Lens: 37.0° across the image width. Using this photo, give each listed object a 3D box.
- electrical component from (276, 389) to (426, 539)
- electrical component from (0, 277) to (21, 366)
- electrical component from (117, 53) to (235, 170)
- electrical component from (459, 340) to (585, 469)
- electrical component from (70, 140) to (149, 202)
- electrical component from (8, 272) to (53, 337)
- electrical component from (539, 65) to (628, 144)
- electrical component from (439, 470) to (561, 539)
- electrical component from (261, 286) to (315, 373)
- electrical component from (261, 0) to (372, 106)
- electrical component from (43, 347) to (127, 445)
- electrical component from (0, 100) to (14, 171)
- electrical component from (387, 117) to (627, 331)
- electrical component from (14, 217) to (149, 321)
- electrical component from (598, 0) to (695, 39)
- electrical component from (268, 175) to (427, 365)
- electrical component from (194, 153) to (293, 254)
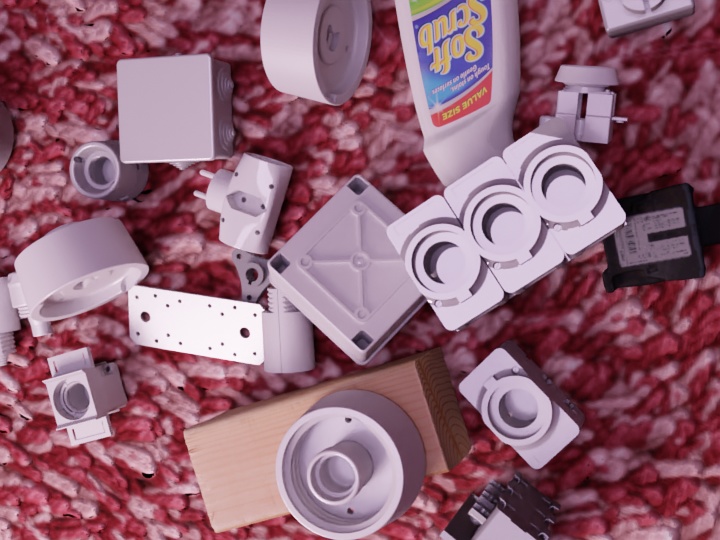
[{"bbox_3d":[-0.011,0.147,0.798,0.108,0.060,0.108,1,93,17],"label":"electrical component"},{"bbox_3d":[-0.338,0.049,0.996,0.043,0.043,0.081,-8,92,18],"label":"electrical component"},{"bbox_3d":[-0.157,-0.136,0.923,0.100,0.048,0.099,0,94,17],"label":"electrical component"},{"bbox_3d":[0.128,0.106,0.849,0.089,0.056,0.050,46,105,9],"label":"electrical component"},{"bbox_3d":[-0.222,-0.088,0.948,0.055,0.047,0.055,1,94,17],"label":"electrical component"},{"bbox_3d":[-0.295,0.029,0.982,0.043,0.043,0.062,-10,92,18],"label":"electrical component"},{"bbox_3d":[0.172,-0.128,0.824,0.066,0.048,0.055,7,103,17],"label":"electrical component"},{"bbox_3d":[0.113,0.201,0.826,0.079,0.121,0.063,38,101,11],"label":"electrical component"},{"bbox_3d":[-0.062,0.044,0.910,0.043,0.043,0.081,-2,94,17],"label":"electrical component"},{"bbox_3d":[-0.040,-0.188,0.856,0.060,0.108,0.108,11,97,23],"label":"electrical component"},{"bbox_3d":[-0.243,0.110,0.960,0.042,0.064,0.081,-16,90,17],"label":"electrical component"},{"bbox_3d":[-0.370,-0.125,0.982,0.099,0.064,0.099,1,94,17],"label":"electrical component"},{"bbox_3d":[0.107,-0.031,0.786,0.150,0.062,0.089,-33,80,10],"label":"electrical component"},{"bbox_3d":[-0.245,-0.007,0.933,0.108,0.108,0.060,-30,79,17],"label":"electrical component"},{"bbox_3d":[0.208,-0.206,0.790,0.066,0.077,0.047,-14,90,18],"label":"electrical component"},{"bbox_3d":[0.000,0.000,0.861,0.109,0.056,0.108,42,78,10],"label":"electrical component"},{"bbox_3d":[-0.104,-0.063,0.915,0.079,0.043,0.077,20,99,15],"label":"electrical component"}]
